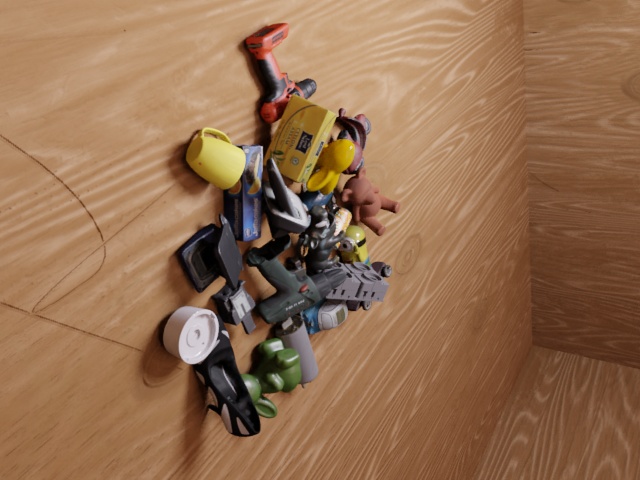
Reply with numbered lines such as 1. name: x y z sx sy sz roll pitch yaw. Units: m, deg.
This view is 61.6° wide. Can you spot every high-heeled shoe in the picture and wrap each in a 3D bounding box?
1. high-heeled shoe: -0.182 0.286 1.120 0.086 0.145 0.248 -16 112 -53

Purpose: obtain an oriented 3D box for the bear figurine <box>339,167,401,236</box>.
1. bear figurine: 0.136 -0.108 1.475 0.120 0.132 0.195 -55 161 -8

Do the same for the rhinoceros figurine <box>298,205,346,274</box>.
1. rhinoceros figurine: -0.003 -0.004 1.308 0.112 0.073 0.190 -20 136 -28

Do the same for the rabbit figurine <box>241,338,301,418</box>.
1. rabbit figurine: -0.141 0.327 1.246 0.170 0.121 0.158 -20 122 -32

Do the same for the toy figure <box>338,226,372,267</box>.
1. toy figure: 0.100 0.044 1.525 0.089 0.082 0.179 -58 135 -47

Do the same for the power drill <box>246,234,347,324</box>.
1. power drill: -0.064 0.077 1.242 0.232 0.086 0.207 -34 131 -9

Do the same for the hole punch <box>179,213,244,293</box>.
1. hole punch: -0.216 0.035 1.088 0.116 0.092 0.142 -82 156 -56

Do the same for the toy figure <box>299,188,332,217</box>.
1. toy figure: -0.037 -0.082 1.312 0.154 0.064 0.057 -39 148 -23

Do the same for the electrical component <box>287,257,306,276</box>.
1. electrical component: -0.062 0.094 1.340 0.078 0.045 0.102 -28 121 -16

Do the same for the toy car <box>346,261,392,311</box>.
1. toy car: 0.140 0.140 1.590 0.202 0.089 0.053 -55 133 -35

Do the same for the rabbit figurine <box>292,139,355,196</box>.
1. rabbit figurine: -0.001 -0.189 1.254 0.122 0.173 0.162 12 83 -58

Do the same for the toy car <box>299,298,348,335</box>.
1. toy car: 0.018 0.185 1.419 0.161 0.103 0.109 -37 125 -47

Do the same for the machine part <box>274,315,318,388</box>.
1. machine part: -0.058 0.276 1.352 0.079 0.079 0.242 -43 129 -41

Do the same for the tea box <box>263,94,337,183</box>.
1. tea box: -0.045 -0.221 1.187 0.169 0.098 0.068 -66 164 10

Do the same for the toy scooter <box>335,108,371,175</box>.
1. toy scooter: 0.075 -0.271 1.428 0.135 0.075 0.184 38 63 -51

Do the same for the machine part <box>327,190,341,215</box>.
1. machine part: 0.018 -0.128 1.404 0.084 0.039 0.138 -40 120 -49

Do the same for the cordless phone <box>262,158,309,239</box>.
1. cordless phone: -0.093 -0.110 1.158 0.147 0.089 0.184 -110 -177 -50

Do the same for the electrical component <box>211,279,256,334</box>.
1. electrical component: -0.181 0.149 1.177 0.075 0.048 0.119 -50 135 -37

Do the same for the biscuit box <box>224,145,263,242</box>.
1. biscuit box: -0.163 -0.099 1.138 0.059 0.063 0.202 -13 107 -52
